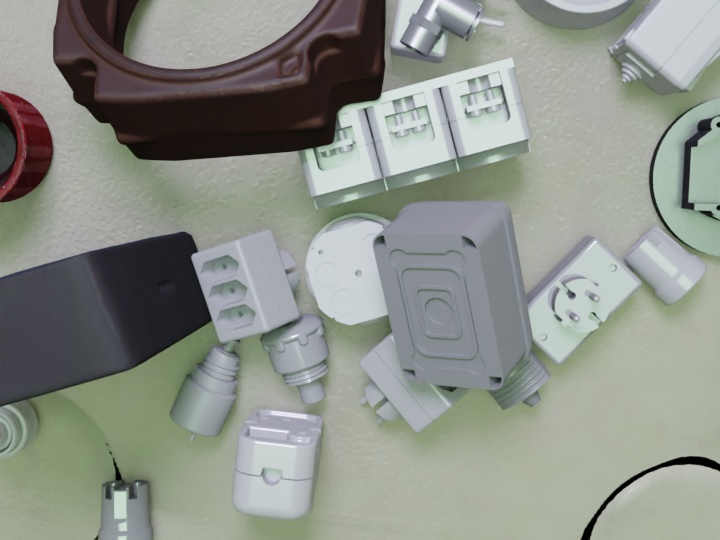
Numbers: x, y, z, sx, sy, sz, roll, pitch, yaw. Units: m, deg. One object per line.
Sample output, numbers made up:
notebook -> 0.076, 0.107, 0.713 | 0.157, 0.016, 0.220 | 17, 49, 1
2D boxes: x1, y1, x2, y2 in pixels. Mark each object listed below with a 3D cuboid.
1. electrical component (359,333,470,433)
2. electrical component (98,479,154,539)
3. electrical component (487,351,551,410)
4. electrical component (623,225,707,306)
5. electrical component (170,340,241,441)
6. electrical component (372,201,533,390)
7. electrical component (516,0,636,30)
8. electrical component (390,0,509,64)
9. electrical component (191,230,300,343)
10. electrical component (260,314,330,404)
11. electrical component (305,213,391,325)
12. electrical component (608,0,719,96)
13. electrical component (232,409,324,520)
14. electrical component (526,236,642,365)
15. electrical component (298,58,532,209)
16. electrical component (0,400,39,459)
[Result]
electrical component -> 0.030, 0.083, 0.773 | 0.065, 0.047, 0.077 | 50, 124, 6
electrical component -> -0.174, 0.181, 0.796 | 0.040, 0.040, 0.046 | -1, 89, 2
electrical component -> 0.101, 0.065, 0.772 | 0.043, 0.043, 0.081 | -39, 93, 5
electrical component -> 0.216, -0.004, 0.764 | 0.046, 0.040, 0.040 | 43, 95, 3
electrical component -> -0.108, 0.085, 0.784 | 0.040, 0.040, 0.078 | 25, 96, 0
electrical component -> 0.063, 0.014, 0.699 | 0.078, 0.057, 0.113 | 2, 117, 32
electrical component -> 0.153, -0.223, 0.736 | 0.108, 0.060, 0.108 | 0, 95, 2
electrical component -> 0.066, -0.187, 0.749 | 0.076, 0.047, 0.083 | 11, 96, 1
electrical component -> -0.069, 0.007, 0.762 | 0.047, 0.077, 0.065 | -16, 95, 36
electrical component -> -0.042, 0.066, 0.778 | 0.048, 0.048, 0.062 | -17, 101, 4
electrical component -> 0.000, 0.000, 0.767 | 0.080, 0.051, 0.080 | 0, 95, 2
electrical component -> 0.220, -0.161, 0.738 | 0.061, 0.061, 0.096 | 40, 95, -2
electrical component -> -0.057, 0.138, 0.759 | 0.054, 0.095, 0.059 | 7, 96, 2
electrical component -> 0.152, 0.023, 0.750 | 0.047, 0.075, 0.083 | 44, 95, -2
electrical component -> 0.035, -0.091, 0.737 | 0.150, 0.089, 0.061 | -15, 94, 3
electrical component -> -0.263, 0.116, 0.781 | 0.043, 0.062, 0.043 | 0, 95, 2
